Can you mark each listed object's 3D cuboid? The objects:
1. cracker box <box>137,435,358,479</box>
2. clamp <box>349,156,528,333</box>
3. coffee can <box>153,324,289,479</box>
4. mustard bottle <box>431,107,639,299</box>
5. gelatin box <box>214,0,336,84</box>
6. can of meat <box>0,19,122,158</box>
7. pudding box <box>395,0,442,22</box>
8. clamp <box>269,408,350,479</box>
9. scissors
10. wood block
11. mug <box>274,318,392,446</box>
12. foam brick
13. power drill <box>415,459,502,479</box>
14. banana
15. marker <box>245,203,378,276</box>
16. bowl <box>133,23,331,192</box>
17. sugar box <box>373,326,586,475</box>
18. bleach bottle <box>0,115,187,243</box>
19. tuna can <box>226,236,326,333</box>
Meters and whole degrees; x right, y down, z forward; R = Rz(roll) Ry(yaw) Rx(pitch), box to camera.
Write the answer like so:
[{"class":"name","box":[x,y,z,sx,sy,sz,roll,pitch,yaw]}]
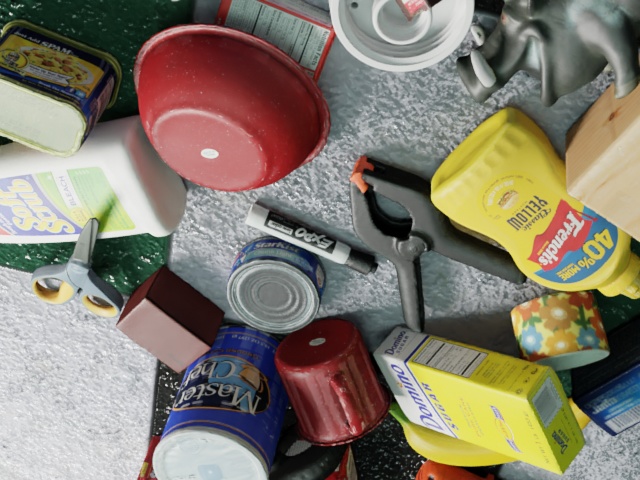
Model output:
[{"class":"cracker box","box":[-0.064,0.283,1.104,0.214,0.072,0.164,-2,125,14]},{"class":"clamp","box":[0.076,0.006,0.893,0.171,0.039,0.120,42,117,-13]},{"class":"coffee can","box":[-0.084,0.161,0.974,0.103,0.140,0.103,6,127,7]},{"class":"mustard bottle","box":[0.186,-0.014,0.843,0.191,0.058,0.096,36,118,-16]},{"class":"gelatin box","box":[-0.037,-0.150,0.807,0.089,0.030,0.073,21,126,-3]},{"class":"can of meat","box":[-0.217,-0.117,0.833,0.102,0.084,0.057,21,127,-5]},{"class":"pudding box","box":[0.079,-0.208,0.682,0.090,0.113,0.039,54,164,-6]},{"class":"clamp","box":[-0.042,0.221,0.994,0.210,0.165,0.036,-32,125,-10]},{"class":"scissors","box":[-0.195,0.030,0.936,0.096,0.016,0.202,27,151,-24]},{"class":"wood block","box":[0.271,-0.102,0.741,0.090,0.090,0.206,32,126,-11]},{"class":"mug","box":[0.012,0.129,0.952,0.093,0.117,0.081,-24,116,-5]},{"class":"foam brick","box":[-0.137,0.073,0.977,0.078,0.051,0.053,40,124,-17]},{"class":"power drill","box":[0.151,0.317,1.096,0.184,0.057,0.188,28,124,-5]},{"class":"banana","box":[0.165,0.181,1.004,0.198,0.037,0.069,-6,126,16]},{"class":"marker","box":[-0.006,0.001,0.917,0.121,0.020,0.020,24,127,-6]},{"class":"bowl","box":[-0.076,-0.087,0.816,0.162,0.055,0.162,13,146,9]},{"class":"sugar box","box":[0.133,0.135,0.917,0.177,0.048,0.093,8,135,47]},{"class":"bleach bottle","box":[-0.247,-0.036,0.914,0.251,0.068,0.102,-10,124,21]},{"class":"tuna can","box":[-0.039,0.041,0.944,0.086,0.033,0.086,5,127,7]}]
